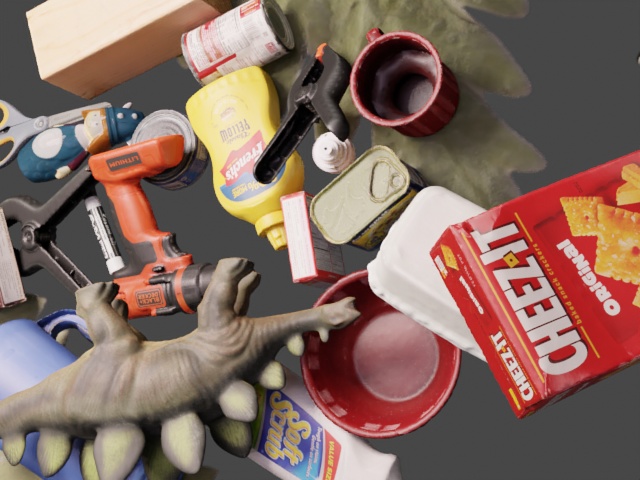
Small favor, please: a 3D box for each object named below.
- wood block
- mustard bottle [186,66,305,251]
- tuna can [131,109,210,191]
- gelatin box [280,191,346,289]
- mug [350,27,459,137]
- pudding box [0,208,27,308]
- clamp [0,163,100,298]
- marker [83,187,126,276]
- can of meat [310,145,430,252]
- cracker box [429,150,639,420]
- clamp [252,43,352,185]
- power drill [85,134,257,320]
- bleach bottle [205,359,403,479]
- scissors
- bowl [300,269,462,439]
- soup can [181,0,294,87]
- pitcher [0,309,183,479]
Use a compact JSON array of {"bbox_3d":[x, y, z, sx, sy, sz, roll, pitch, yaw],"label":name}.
[{"bbox_3d":[-0.209,-0.246,1.183,0.206,0.090,0.090,-22,73,20],"label":"wood block"},{"bbox_3d":[-0.069,-0.078,1.113,0.096,0.058,0.192,-25,73,14],"label":"mustard bottle"},{"bbox_3d":[-0.165,-0.099,1.173,0.086,0.033,0.086,-4,80,23],"label":"tuna can"},{"bbox_3d":[-0.007,0.001,1.065,0.030,0.073,0.089,-15,76,22],"label":"gelatin box"},{"bbox_3d":[0.081,-0.157,1.044,0.093,0.081,0.117,-36,70,15],"label":"mug"},{"bbox_3d":[-0.388,0.025,1.218,0.090,0.039,0.113,-11,97,39],"label":"pudding box"},{"bbox_3d":[-0.315,0.006,1.214,0.210,0.036,0.164,-7,87,31],"label":"clamp"},{"bbox_3d":[-0.247,-0.018,1.201,0.020,0.020,0.121,-28,75,18],"label":"marker"},{"bbox_3d":[0.053,-0.037,1.038,0.102,0.083,0.057,-41,68,13],"label":"can of meat"},{"bbox_3d":[0.227,0.031,0.900,0.213,0.072,0.164,-21,71,-18],"label":"cracker box"},{"bbox_3d":[-0.013,-0.128,1.065,0.120,0.039,0.171,-26,32,27],"label":"clamp"},{"bbox_3d":[-0.161,-0.012,1.120,0.185,0.057,0.187,-11,93,26],"label":"power drill"},{"bbox_3d":[-0.010,0.191,1.046,0.251,0.068,0.102,28,93,22],"label":"bleach bottle"},{"bbox_3d":[-0.340,-0.150,1.268,0.202,0.016,0.096,-28,72,18],"label":"scissors"},{"bbox_3d":[0.064,0.109,1.025,0.162,0.055,0.162,-4,79,22],"label":"bowl"},{"bbox_3d":[-0.087,-0.210,1.135,0.102,0.068,0.068,-23,74,19],"label":"soup can"},{"bbox_3d":[-0.255,0.189,1.127,0.243,0.144,0.149,30,111,21],"label":"pitcher"}]
